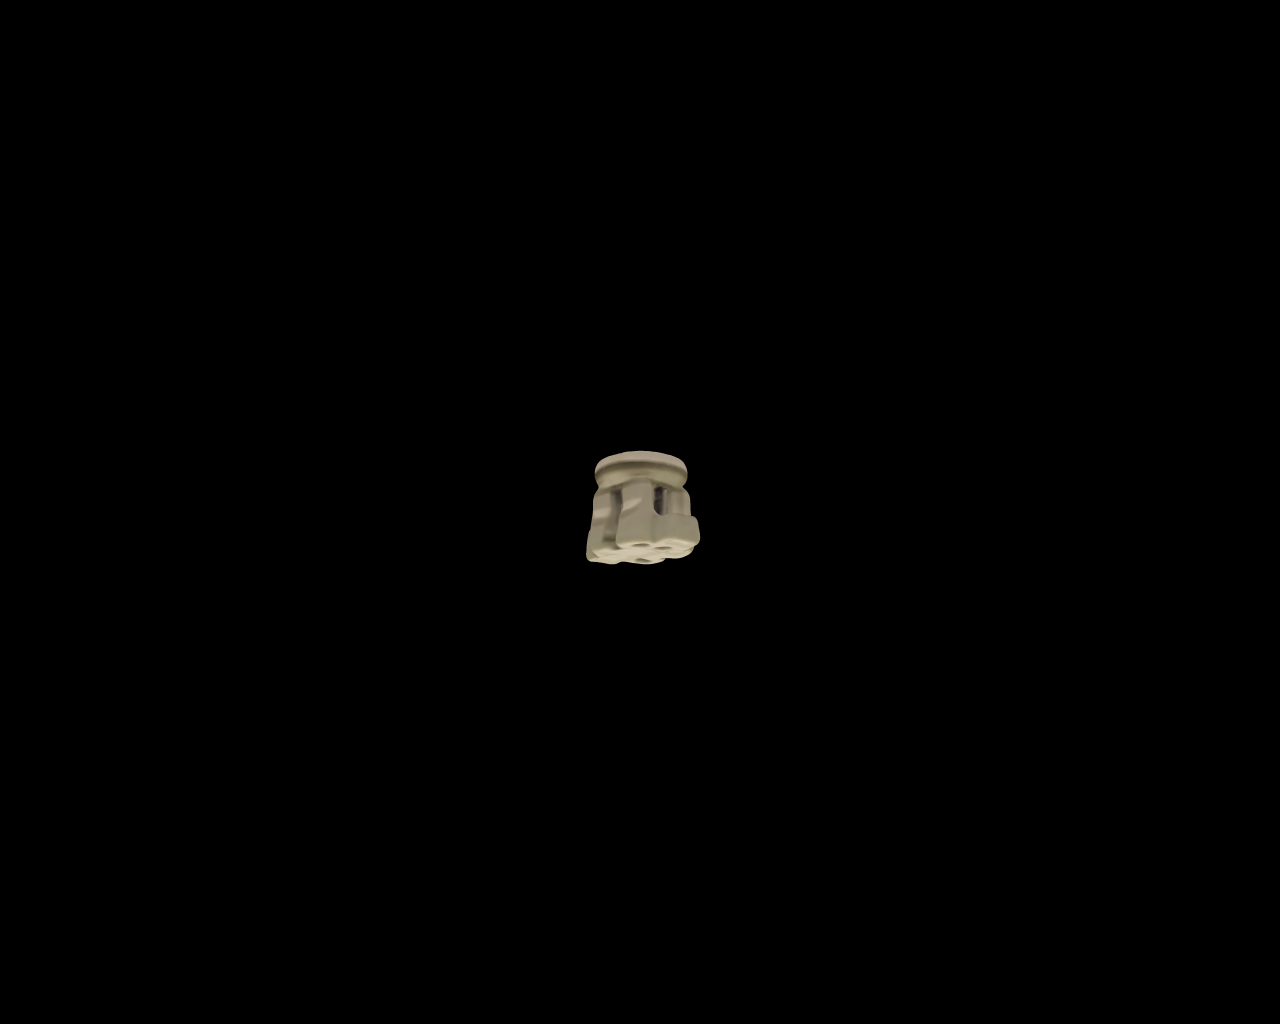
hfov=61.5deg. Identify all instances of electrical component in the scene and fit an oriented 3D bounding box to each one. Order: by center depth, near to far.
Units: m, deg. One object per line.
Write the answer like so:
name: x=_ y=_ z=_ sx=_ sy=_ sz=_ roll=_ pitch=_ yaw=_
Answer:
electrical component: x=0.001 y=-0.003 z=0.650 sx=0.058 sy=0.057 sz=0.078 roll=14 pitch=-20 yaw=-42
